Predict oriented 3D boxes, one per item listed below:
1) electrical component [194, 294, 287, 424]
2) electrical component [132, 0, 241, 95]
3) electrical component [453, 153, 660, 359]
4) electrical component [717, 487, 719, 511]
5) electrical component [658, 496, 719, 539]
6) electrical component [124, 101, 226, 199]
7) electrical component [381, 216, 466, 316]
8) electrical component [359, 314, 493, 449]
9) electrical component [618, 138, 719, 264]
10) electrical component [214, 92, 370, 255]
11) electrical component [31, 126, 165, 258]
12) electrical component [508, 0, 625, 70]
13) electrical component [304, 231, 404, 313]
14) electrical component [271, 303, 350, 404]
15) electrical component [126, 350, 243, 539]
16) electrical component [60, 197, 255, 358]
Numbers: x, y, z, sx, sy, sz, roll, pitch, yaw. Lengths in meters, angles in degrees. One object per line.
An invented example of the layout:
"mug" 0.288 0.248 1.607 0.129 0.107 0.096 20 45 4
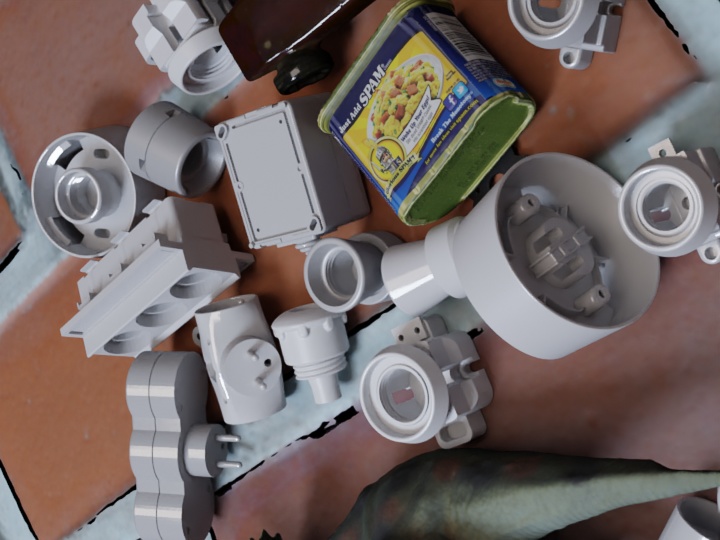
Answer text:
"electrical component" -0.073 0.060 0.697 0.079 0.043 0.077 -166 61 -71
"electrical component" -0.107 -0.153 0.704 0.078 0.058 0.057 -44 68 32
"electrical component" 0.099 -0.006 0.552 0.064 0.099 0.099 -41 72 39
"electrical component" 0.201 0.105 0.516 0.048 0.055 0.066 48 121 21
"electrical component" 0.168 0.163 0.556 0.043 0.043 0.081 32 114 29
"electrical component" -0.123 -0.080 0.728 0.047 0.055 0.055 29 113 25
"electrical component" 0.047 -0.003 0.620 0.055 0.045 0.045 -25 82 35
"electrical component" 0.037 0.069 0.630 0.058 0.057 0.078 -28 80 35
"electrical component" 0.157 -0.032 0.528 0.048 0.055 0.066 -28 80 35
"electrical component" -0.037 -0.056 0.668 0.062 0.061 0.096 -12 97 37
"electrical component" -0.189 -0.056 0.787 0.099 0.064 0.099 3 98 22
"electrical component" 0.107 -0.137 0.550 0.048 0.055 0.066 18 107 33
"electrical component" 0.000 0.000 0.648 0.045 0.055 0.045 6 100 35
"electrical component" -0.027 0.053 0.683 0.048 0.048 0.062 -9 98 37
"electrical component" -0.117 0.125 0.753 0.074 0.052 0.138 0 97 18
"electrical component" -0.144 0.006 0.743 0.121 0.079 0.063 -37 60 34
